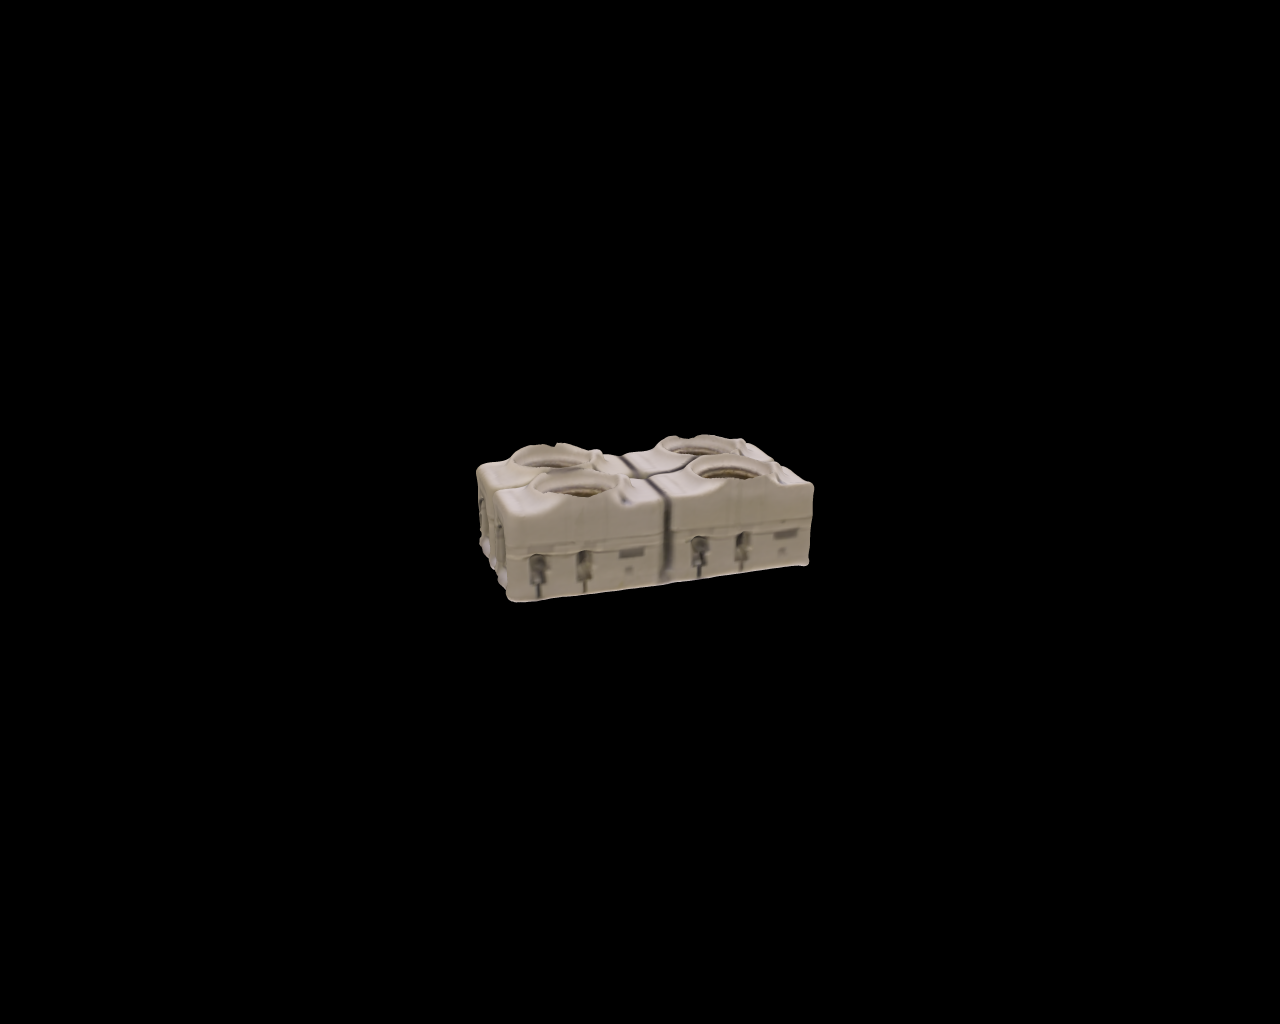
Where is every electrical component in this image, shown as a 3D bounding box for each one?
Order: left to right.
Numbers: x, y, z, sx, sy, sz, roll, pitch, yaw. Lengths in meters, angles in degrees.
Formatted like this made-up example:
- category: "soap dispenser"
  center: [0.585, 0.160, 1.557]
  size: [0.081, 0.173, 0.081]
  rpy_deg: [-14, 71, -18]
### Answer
- category: "electrical component"
  center: [0.001, -0.003, 0.650]
  size: [0.186, 0.060, 0.105]
  rpy_deg: [-6, 20, -16]
